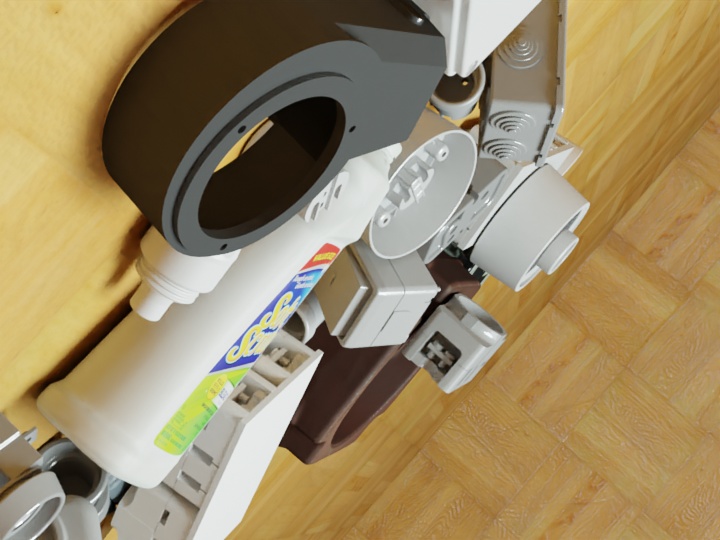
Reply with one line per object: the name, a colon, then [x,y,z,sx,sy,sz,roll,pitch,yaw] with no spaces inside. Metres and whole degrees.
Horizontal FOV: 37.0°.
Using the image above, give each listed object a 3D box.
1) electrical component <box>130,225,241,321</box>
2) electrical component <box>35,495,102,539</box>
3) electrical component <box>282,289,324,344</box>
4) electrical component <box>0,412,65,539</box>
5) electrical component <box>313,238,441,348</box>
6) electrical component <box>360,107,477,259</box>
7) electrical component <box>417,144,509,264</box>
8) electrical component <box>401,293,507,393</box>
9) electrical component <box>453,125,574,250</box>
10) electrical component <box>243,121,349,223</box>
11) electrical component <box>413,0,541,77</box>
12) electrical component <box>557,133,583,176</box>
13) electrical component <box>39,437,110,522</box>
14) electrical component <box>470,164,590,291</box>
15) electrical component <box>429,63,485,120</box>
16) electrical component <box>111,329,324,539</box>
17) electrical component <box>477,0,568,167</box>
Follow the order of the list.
electrical component: [-0.090,-0.003,0.530,0.062,0.043,0.043,-52,167,16]
electrical component: [-0.185,0.155,0.566,0.095,0.053,0.059,-5,147,-20]
electrical component: [-0.044,0.030,0.784,0.046,0.040,0.040,-42,167,-53]
electrical component: [-0.177,0.105,0.520,0.066,0.055,0.048,-39,164,-37]
electrical component: [0.000,0.000,0.757,0.061,0.096,0.061,-2,139,-35]
electrical component: [0.028,-0.060,0.706,0.099,0.064,0.099,-46,167,-14]
electrical component: [0.060,-0.059,0.827,0.095,0.059,0.053,-42,165,-29]
electrical component: [0.079,0.056,0.860,0.055,0.050,0.089,-51,167,13]
electrical component: [0.117,-0.083,0.939,0.089,0.062,0.150,-56,166,26]
electrical component: [-0.034,-0.052,0.565,0.040,0.046,0.040,-46,167,-14]
electrical component: [0.067,-0.170,0.543,0.108,0.056,0.108,-47,167,-11]
electrical component: [0.172,-0.097,1.076,0.099,0.064,0.099,-46,167,-14]
electrical component: [-0.170,0.129,0.633,0.045,0.045,0.055,-42,165,-29]
electrical component: [0.153,-0.030,0.927,0.108,0.060,0.108,-46,167,-14]
electrical component: [0.061,-0.120,0.705,0.040,0.040,0.046,-49,172,-1]
electrical component: [-0.107,0.132,0.767,0.105,0.060,0.186,-40,160,-56]
electrical component: [0.108,-0.128,0.731,0.099,0.048,0.099,90,5,-71]
